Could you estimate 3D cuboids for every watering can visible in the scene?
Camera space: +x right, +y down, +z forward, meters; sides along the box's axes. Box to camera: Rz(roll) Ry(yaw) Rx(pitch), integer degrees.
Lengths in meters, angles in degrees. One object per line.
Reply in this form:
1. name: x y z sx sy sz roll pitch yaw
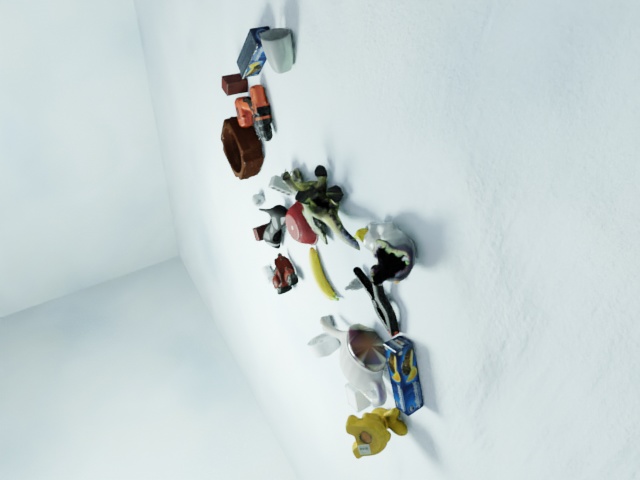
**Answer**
1. watering can: 0.099 0.328 1.545 0.354 0.105 0.219 54 150 32

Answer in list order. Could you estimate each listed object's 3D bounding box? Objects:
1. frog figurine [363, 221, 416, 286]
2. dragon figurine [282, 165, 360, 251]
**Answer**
1. frog figurine: 0.164 0.020 1.218 0.162 0.122 0.135 -77 -29 -64
2. dragon figurine: 0.005 -0.075 1.494 0.417 0.122 0.238 59 171 29
